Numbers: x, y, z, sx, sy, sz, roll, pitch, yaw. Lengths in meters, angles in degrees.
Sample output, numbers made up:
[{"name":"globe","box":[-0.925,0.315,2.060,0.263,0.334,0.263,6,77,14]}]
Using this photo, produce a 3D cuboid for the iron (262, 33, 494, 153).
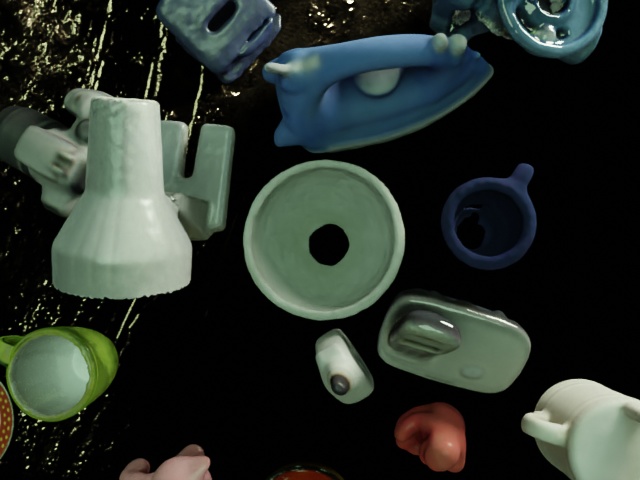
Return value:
[{"name":"iron","box":[0.065,-0.176,0.596,0.258,0.141,0.119,-11,84,3]}]

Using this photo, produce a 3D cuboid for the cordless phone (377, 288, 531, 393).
[{"name":"cordless phone","box":[0.131,0.101,0.545,0.147,0.185,0.094,13,86,5]}]

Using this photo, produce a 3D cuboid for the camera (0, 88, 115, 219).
[{"name":"camera","box":[-0.290,-0.111,0.635,0.136,0.101,0.143,28,87,6]}]

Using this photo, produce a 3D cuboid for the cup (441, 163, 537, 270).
[{"name":"cup","box":[0.175,-0.024,0.598,0.091,0.095,0.118,35,88,6]}]

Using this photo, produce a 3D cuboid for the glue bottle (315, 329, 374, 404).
[{"name":"glue bottle","box":[0.021,0.129,0.556,0.037,0.173,0.078,-33,83,1]}]

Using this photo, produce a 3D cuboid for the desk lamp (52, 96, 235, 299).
[{"name":"desk lamp","box":[-0.168,-0.044,0.564,0.118,0.213,0.203,5,85,5]}]

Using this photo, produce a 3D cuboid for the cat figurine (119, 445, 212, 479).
[{"name":"cat figurine","box":[-0.159,0.259,0.585,0.127,0.118,0.067,-19,84,2]}]

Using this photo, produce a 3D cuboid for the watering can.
[{"name":"watering can","box":[0.279,0.191,0.522,0.172,0.194,0.101,-9,84,3]}]

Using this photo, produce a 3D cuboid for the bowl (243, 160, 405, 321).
[{"name":"bowl","box":[0.006,0.002,0.618,0.167,0.075,0.167,0,85,4]}]

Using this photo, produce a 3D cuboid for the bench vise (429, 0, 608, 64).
[{"name":"bench vise","box":[0.193,-0.244,0.554,0.207,0.220,0.121,2,85,4]}]

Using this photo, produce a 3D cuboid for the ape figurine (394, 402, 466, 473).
[{"name":"ape figurine","box":[0.118,0.207,0.583,0.076,0.092,0.078,-39,83,0]}]

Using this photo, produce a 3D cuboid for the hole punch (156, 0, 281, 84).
[{"name":"hole punch","box":[-0.109,-0.249,0.640,0.101,0.091,0.109,42,89,7]}]
